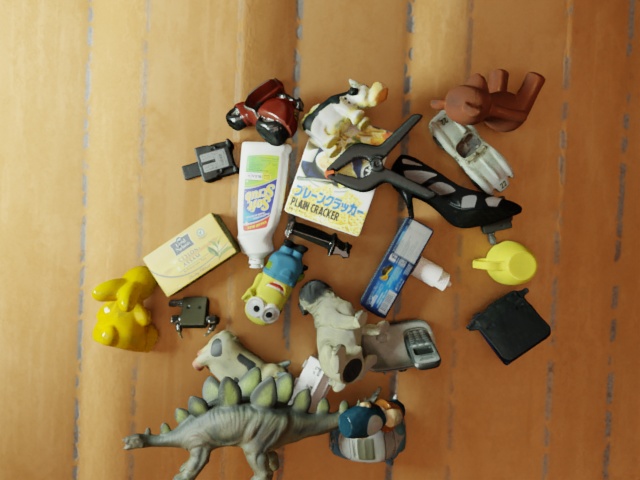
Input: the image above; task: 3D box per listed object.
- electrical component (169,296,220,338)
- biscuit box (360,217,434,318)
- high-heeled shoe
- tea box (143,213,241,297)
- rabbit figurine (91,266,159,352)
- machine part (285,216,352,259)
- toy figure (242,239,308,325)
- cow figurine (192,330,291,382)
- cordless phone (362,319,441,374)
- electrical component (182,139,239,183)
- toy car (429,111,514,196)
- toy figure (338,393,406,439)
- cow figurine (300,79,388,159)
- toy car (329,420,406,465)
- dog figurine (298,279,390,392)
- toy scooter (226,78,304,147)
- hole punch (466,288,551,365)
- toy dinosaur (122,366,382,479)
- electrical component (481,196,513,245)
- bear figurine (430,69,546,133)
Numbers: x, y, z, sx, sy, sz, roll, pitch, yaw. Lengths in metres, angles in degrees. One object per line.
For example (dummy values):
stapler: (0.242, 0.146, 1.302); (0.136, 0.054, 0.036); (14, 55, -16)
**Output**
electrical component: (-0.260, 0.159, 1.110); (0.102, 0.045, 0.078); (-6, 62, 0)
biscuit box: (0.151, 0.055, 1.077); (0.059, 0.063, 0.202); (29, 93, 1)
high-heeled shoe: (0.265, -0.105, 1.066); (0.249, 0.086, 0.145); (0, 65, -1)
tea box: (-0.257, 0.029, 1.093); (0.170, 0.068, 0.098); (-35, 90, 4)
rabbit figurine: (-0.389, 0.127, 1.074); (0.122, 0.162, 0.173); (17, 74, 15)
machine part: (-0.002, -0.003, 1.076); (0.139, 0.084, 0.039); (23, 112, 2)
toy figure: (-0.085, 0.088, 1.081); (0.082, 0.089, 0.180); (24, 83, 18)
cow figurine: (-0.145, 0.261, 1.084); (0.195, 0.085, 0.127); (44, 101, -4)
cordless phone: (0.154, 0.219, 1.019); (0.147, 0.184, 0.088); (-10, 95, 2)
electrical component: (-0.228, -0.156, 1.099); (0.119, 0.048, 0.074); (-12, 90, 1)
toy car: (0.301, -0.176, 1.068); (0.073, 0.056, 0.202); (-42, 88, 2)
toy figure: (0.106, 0.330, 0.996); (0.154, 0.058, 0.064); (-1, 126, -35)
cow figurine: (0.045, -0.244, 1.008); (0.167, 0.068, 0.098); (-44, 70, 1)
toy car: (0.095, 0.392, 1.067); (0.162, 0.103, 0.109); (-3, 90, 1)
dog figurine: (0.014, 0.177, 1.037); (0.191, 0.121, 0.172); (20, 73, 45)
toy scooter: (-0.094, -0.260, 1.058); (0.184, 0.075, 0.135); (26, 69, 41)
hole punch: (0.380, 0.176, 1.066); (0.142, 0.092, 0.116); (-36, 60, 6)
toy dinosaur: (-0.115, 0.342, 0.990); (0.471, 0.105, 0.198); (2, 89, -13)
electrical component: (0.357, -0.039, 1.085); (0.063, 0.021, 0.094); (-11, 90, 2)
bear figurine: (0.310, -0.270, 1.003); (0.196, 0.120, 0.131); (6, 104, -39)
